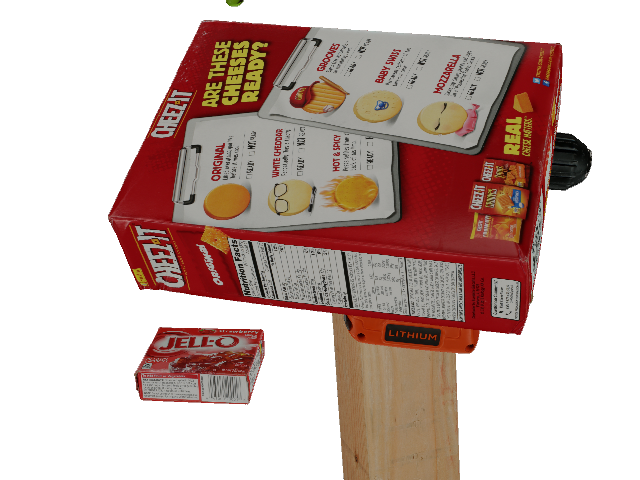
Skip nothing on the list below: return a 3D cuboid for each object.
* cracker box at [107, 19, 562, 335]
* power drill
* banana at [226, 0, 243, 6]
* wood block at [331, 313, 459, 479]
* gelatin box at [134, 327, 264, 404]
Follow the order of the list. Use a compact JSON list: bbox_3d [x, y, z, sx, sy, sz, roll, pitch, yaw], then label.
[{"bbox_3d":[0.016,-0.040,0.585,0.214,0.164,0.072,6,-40,14],"label":"cracker box"},{"bbox_3d":[0.092,-0.006,0.784,0.184,0.188,0.057,7,32,3],"label":"power drill"},{"bbox_3d":[-0.116,-0.200,0.683,0.198,0.069,0.037,19,-34,28],"label":"banana"},{"bbox_3d":[0.069,0.143,0.982,0.090,0.206,0.091,-9,18,-15],"label":"wood block"},{"bbox_3d":[-0.093,0.097,0.840,0.089,0.030,0.073,1,23,7],"label":"gelatin box"}]
